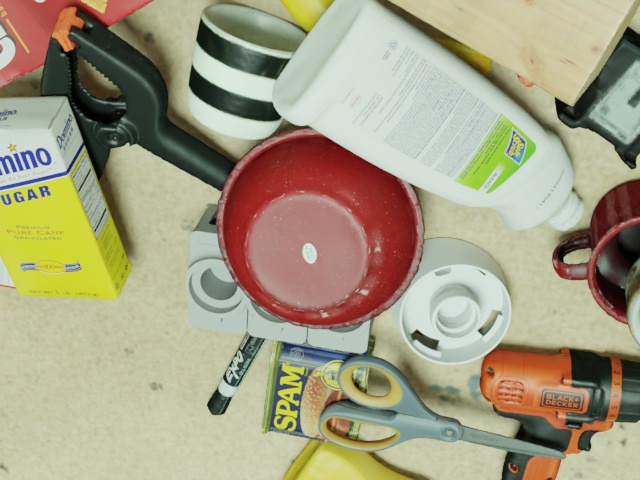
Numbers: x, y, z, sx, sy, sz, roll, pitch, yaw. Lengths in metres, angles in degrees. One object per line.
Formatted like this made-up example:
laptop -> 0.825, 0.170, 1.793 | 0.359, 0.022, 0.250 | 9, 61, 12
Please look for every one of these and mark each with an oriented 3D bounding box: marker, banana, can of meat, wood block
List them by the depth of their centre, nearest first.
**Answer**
wood block -> 0.104, -0.186, 0.689 | 0.206, 0.090, 0.090 | 32, 121, 10
banana -> 0.030, -0.163, 0.774 | 0.197, 0.037, 0.070 | 37, 118, -9
can of meat -> -0.001, 0.125, 0.916 | 0.084, 0.057, 0.102 | 10, 118, 3
marker -> -0.071, 0.111, 0.944 | 0.020, 0.020, 0.121 | 28, 119, -4

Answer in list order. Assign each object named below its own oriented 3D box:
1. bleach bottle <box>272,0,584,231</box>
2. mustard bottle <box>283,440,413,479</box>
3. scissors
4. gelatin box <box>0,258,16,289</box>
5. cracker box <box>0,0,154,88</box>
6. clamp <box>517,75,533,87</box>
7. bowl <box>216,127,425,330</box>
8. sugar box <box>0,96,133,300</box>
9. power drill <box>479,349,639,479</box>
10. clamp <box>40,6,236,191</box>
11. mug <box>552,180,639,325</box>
bleach bottle -> 0.093, -0.070, 0.763 | 0.250, 0.068, 0.103 | 31, 102, -28
mustard bottle -> 0.061, 0.253, 0.968 | 0.191, 0.058, 0.096 | 31, 119, -6
scissors -> 0.097, 0.137, 0.866 | 0.202, 0.016, 0.096 | -1, 114, 9
gelatin box -> -0.253, 0.006, 0.921 | 0.089, 0.030, 0.073 | 10, 117, 5
cracker box -> -0.203, -0.222, 0.771 | 0.214, 0.072, 0.164 | -23, 110, 22
clamp -> 0.169, -0.191, 0.733 | 0.120, 0.039, 0.172 | 35, 118, 5
bowl -> -0.005, 0.001, 0.788 | 0.162, 0.055, 0.162 | 3, 108, 10
sugar box -> -0.216, -0.028, 0.825 | 0.093, 0.048, 0.176 | 0, 136, 15
power drill -> 0.221, 0.180, 0.902 | 0.184, 0.057, 0.188 | 7, 116, 9
clamp -> -0.160, -0.085, 0.817 | 0.165, 0.036, 0.210 | -11, 138, 19
mug -> 0.232, 0.008, 0.795 | 0.117, 0.081, 0.093 | -10, 114, 16
